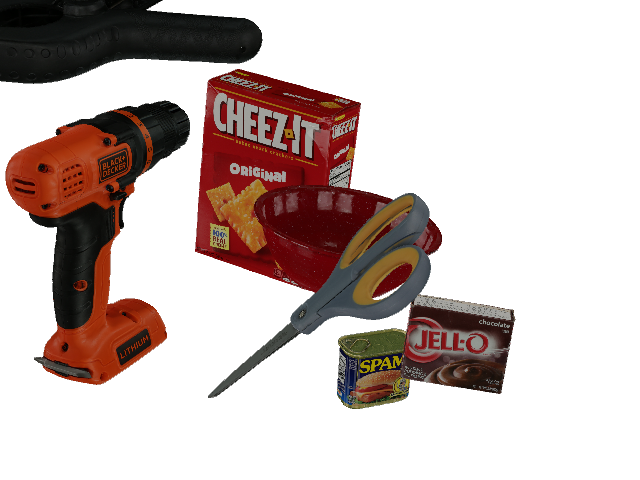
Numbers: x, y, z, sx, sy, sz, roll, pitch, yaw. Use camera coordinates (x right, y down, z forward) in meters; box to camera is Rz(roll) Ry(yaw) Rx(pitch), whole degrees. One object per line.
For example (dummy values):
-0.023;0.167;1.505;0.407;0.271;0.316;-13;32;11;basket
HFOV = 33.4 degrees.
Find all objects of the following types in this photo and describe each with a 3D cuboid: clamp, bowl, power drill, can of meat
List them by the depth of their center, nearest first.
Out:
-0.131;-0.124;0.597;0.171;0.039;0.120;-9;31;-24;clamp
-0.155;-0.003;0.793;0.057;0.188;0.184;11;24;26;power drill
0.020;0.006;0.906;0.162;0.055;0.162;8;22;-3;bowl
0.073;0.171;1.422;0.102;0.084;0.057;-6;25;-21;can of meat

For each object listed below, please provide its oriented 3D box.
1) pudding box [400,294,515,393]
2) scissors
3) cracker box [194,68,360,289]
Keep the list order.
0.148;0.112;1.160;0.113;0.090;0.039;8;23;5;pudding box
0.002;0.054;0.681;0.016;0.202;0.096;37;11;-27;scissors
-0.053;-0.067;1.202;0.164;0.214;0.072;19;28;24;cracker box
